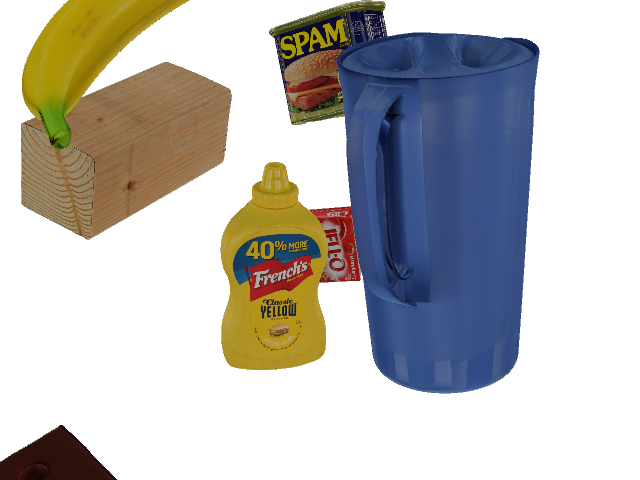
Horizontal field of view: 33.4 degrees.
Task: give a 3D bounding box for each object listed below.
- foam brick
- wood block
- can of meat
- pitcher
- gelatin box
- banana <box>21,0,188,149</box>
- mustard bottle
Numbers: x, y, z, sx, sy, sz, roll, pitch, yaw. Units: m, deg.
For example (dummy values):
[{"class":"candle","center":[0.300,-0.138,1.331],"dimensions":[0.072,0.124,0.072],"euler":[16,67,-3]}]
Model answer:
[{"class":"foam brick","center":[-0.115,0.135,0.489],"dimensions":[0.052,0.051,0.078],"euler":[-31,43,-30]},{"class":"wood block","center":[-0.186,-0.094,1.046],"dimensions":[0.090,0.091,0.205],"euler":[26,36,22]},{"class":"can of meat","center":[0.013,-0.149,0.906],"dimensions":[0.102,0.084,0.057],"euler":[-10,2,36]},{"class":"pitcher","center":[0.079,-0.016,0.741],"dimensions":[0.149,0.243,0.145],"euler":[-9,23,-12]},{"class":"gelatin box","center":[0.007,0.006,1.254],"dimensions":[0.073,0.089,0.030],"euler":[-3,28,9]},{"class":"banana","center":[-0.093,-0.121,0.563],"dimensions":[0.070,0.197,0.037],"euler":[31,-27,18]},{"class":"mustard bottle","center":[-0.041,0.022,0.963],"dimensions":[0.096,0.192,0.058],"euler":[-3,24,-11]}]
